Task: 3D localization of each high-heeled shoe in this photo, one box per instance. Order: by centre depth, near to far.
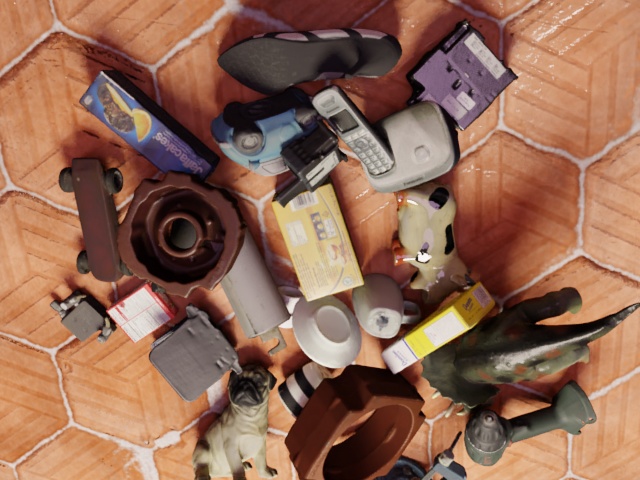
[{"bbox_3d":[-0.013,-0.267,0.763,0.249,0.145,0.086,16,133,22],"label":"high-heeled shoe"}]

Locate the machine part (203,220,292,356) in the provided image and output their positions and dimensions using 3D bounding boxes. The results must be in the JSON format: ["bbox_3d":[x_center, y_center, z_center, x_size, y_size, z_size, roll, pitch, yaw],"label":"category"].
[{"bbox_3d":[-0.113,0.060,0.821,0.079,0.079,0.243,-27,89,8],"label":"machine part"}]

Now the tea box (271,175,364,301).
[{"bbox_3d":[-0.002,-0.003,0.828,0.098,0.068,0.169,-16,107,5],"label":"tea box"}]

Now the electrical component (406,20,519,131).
[{"bbox_3d":[0.191,-0.224,0.768,0.134,0.058,0.115,-43,100,12],"label":"electrical component"}]

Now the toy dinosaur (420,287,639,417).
[{"bbox_3d":[0.260,0.161,0.768,0.192,0.404,0.131,-25,69,-12],"label":"toy dinosaur"}]

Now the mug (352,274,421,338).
[{"bbox_3d":[0.105,0.113,0.844,0.110,0.107,0.080,17,108,-3],"label":"mug"}]

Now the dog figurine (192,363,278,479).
[{"bbox_3d":[-0.153,0.308,0.924,0.172,0.121,0.190,-6,80,23],"label":"dog figurine"}]

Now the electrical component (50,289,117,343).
[{"bbox_3d":[-0.384,0.126,0.877,0.078,0.045,0.102,-34,104,8],"label":"electrical component"}]

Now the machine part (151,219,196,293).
[{"bbox_3d":[-0.219,0.017,0.838,0.084,0.039,0.138,7,102,-39],"label":"machine part"}]

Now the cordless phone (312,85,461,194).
[{"bbox_3d":[0.090,-0.156,0.724,0.147,0.089,0.184,-17,133,43],"label":"cordless phone"}]

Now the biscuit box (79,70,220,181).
[{"bbox_3d":[-0.243,-0.157,0.784,0.202,0.063,0.059,40,104,-11],"label":"biscuit box"}]

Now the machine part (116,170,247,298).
[{"bbox_3d":[-0.192,-0.010,0.757,0.179,0.056,0.179,1,98,6],"label":"machine part"}]

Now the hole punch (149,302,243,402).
[{"bbox_3d":[-0.208,0.185,0.884,0.116,0.092,0.142,-39,96,-17],"label":"hole punch"}]

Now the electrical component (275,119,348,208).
[{"bbox_3d":[-0.021,-0.100,0.746,0.119,0.074,0.048,-42,67,2],"label":"electrical component"}]

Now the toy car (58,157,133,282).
[{"bbox_3d":[-0.337,-0.029,0.827,0.089,0.053,0.201,1,111,10],"label":"toy car"}]

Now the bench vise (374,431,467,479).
[{"bbox_3d":[0.187,0.445,0.928,0.224,0.129,0.240,31,124,9],"label":"bench vise"}]

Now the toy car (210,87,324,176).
[{"bbox_3d":[-0.070,-0.148,0.775,0.162,0.109,0.102,-20,131,-10],"label":"toy car"}]

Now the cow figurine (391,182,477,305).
[{"bbox_3d":[0.175,0.007,0.827,0.127,0.085,0.194,0,106,6],"label":"cow figurine"}]

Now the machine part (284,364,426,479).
[{"bbox_3d":[0.058,0.303,0.869,0.201,0.087,0.201,20,108,-41],"label":"machine part"}]

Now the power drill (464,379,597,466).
[{"bbox_3d":[0.333,0.299,0.871,0.207,0.086,0.231,-21,145,-10],"label":"power drill"}]
